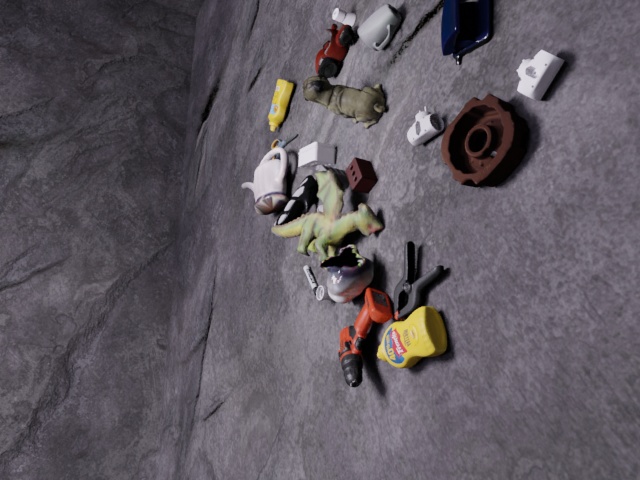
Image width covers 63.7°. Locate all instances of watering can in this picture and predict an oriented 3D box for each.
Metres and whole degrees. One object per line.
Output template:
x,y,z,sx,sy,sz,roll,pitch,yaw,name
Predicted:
-0.198,-0.190,1.856,0.104,0.228,0.342,11,-27,-30,watering can

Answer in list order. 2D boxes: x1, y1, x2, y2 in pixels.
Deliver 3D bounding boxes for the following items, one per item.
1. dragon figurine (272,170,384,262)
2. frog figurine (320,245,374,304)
0.004,-0.071,1.402,0.122,0.241,0.414,6,13,-45,dragon figurine
0.073,0.108,1.264,0.123,0.156,0.140,11,39,27,frog figurine
